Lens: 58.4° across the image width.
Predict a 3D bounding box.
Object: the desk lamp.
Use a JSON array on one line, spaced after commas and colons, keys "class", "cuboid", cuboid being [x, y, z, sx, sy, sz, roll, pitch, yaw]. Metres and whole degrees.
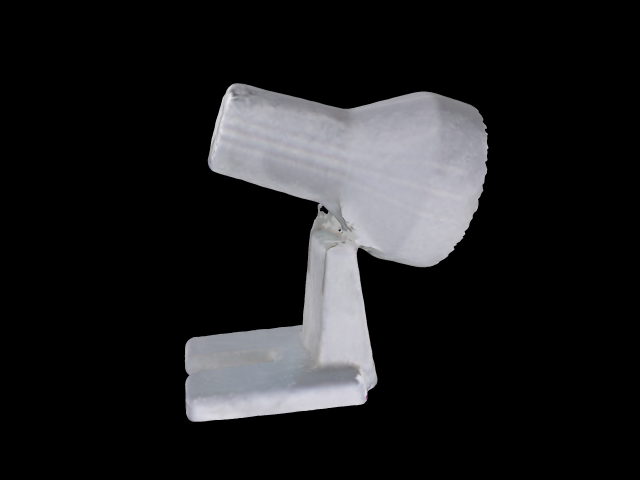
[{"class": "desk lamp", "cuboid": [0.004, 0.001, 0.400, 0.203, 0.214, 0.117, -4, 15, -14]}]
